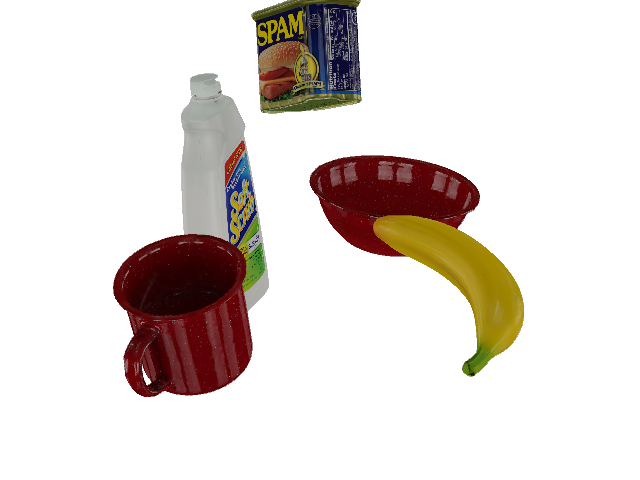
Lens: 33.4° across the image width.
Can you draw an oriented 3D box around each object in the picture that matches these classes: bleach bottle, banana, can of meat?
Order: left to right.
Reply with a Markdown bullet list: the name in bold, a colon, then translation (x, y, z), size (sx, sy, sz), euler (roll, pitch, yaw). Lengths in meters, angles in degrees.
- **bleach bottle**: translation (-0.110, -0.047, 1.120), size (0.068, 0.251, 0.102), euler (6, 27, 26)
- **can of meat**: translation (-0.011, -0.151, 0.882), size (0.057, 0.084, 0.102), euler (-4, 2, -36)
- **banana**: translation (0.103, 0.026, 0.802), size (0.069, 0.037, 0.198), euler (-9, 32, -14)

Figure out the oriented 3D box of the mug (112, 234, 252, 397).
- **mug**: translation (-0.098, 0.062, 0.750), size (0.093, 0.081, 0.117), euler (11, 41, 23)

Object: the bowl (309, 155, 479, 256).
- **bowl**: translation (0.068, -0.029, 1.017), size (0.162, 0.055, 0.162), euler (4, 25, -2)
